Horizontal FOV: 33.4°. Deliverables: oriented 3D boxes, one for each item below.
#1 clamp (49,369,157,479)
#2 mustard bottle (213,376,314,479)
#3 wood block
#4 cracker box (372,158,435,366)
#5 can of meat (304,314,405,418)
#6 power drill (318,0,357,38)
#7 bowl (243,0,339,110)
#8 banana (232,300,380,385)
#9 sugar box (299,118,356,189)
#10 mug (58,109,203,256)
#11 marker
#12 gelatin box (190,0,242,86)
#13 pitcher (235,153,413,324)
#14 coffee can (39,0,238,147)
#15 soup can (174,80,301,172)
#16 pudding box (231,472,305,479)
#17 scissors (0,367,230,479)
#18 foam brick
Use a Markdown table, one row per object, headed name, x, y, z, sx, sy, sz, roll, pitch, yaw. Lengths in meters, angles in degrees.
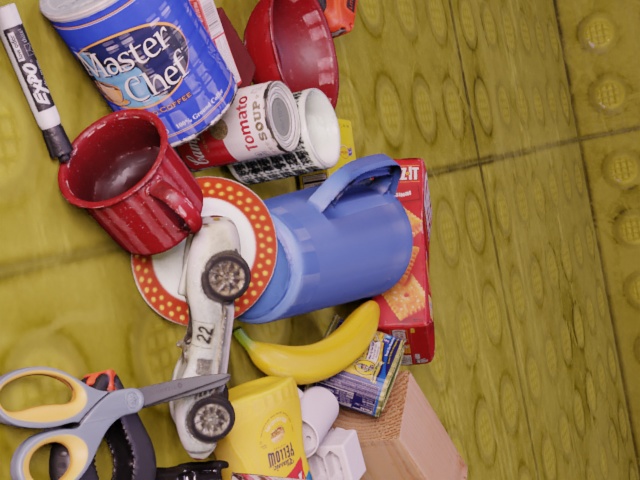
| name | x | y | z | sx | sy | sz | roll | pitch | yaw |
| --- | --- | --- | --- | --- | --- | --- | --- | --- | --- |
| clamp | -0.148 | 0.202 | 0.781 | 0.164 | 0.036 | 0.210 | 24 | 57 | -51 |
| mustard bottle | -0.046 | 0.227 | 0.971 | 0.096 | 0.058 | 0.191 | -17 | 98 | -49 |
| wood block | 0.093 | 0.249 | 1.233 | 0.206 | 0.090 | 0.090 | 59 | 33 | -40 |
| cracker box | 0.103 | 0.030 | 1.306 | 0.164 | 0.072 | 0.213 | 71 | 19 | -66 |
| can of meat | 0.039 | 0.136 | 1.142 | 0.102 | 0.084 | 0.057 | -60 | 164 | -52 |
| power drill | -0.018 | -0.341 | 1.251 | 0.187 | 0.057 | 0.184 | 45 | 46 | -47 |
| bowl | -0.037 | -0.202 | 1.157 | 0.162 | 0.055 | 0.162 | 35 | 50 | -57 |
| banana | 0.000 | 0.105 | 1.069 | 0.197 | 0.037 | 0.069 | -7 | 85 | -45 |
| sugar box | 0.015 | -0.050 | 1.226 | 0.093 | 0.048 | 0.176 | -8 | 87 | -66 |
| mug | -0.134 | -0.037 | 0.824 | 0.093 | 0.117 | 0.081 | -54 | 143 | -17 |
| marker | -0.212 | -0.114 | 0.790 | 0.020 | 0.020 | 0.121 | -53 | 129 | -58 |
| gelatin box | -0.119 | -0.167 | 0.946 | 0.030 | 0.073 | 0.089 | -54 | 130 | -57 |
| pitcher | -0.007 | 0.001 | 1.053 | 0.242 | 0.145 | 0.149 | -14 | 94 | -63 |
| coffee can | -0.142 | -0.157 | 0.855 | 0.140 | 0.103 | 0.102 | 59 | 32 | -39 |
| soup can | -0.077 | -0.104 | 0.978 | 0.068 | 0.102 | 0.068 | 33 | 53 | -59 |
| pudding box | -0.040 | 0.261 | 0.916 | 0.089 | 0.039 | 0.113 | 11 | 86 | -24 |
| scissors | -0.143 | 0.135 | 0.763 | 0.201 | 0.016 | 0.096 | 13 | 67 | -40 |
| foam brick | -0.104 | -0.170 | 1.005 | 0.051 | 0.053 | 0.078 | -76 | 148 | -40 |
